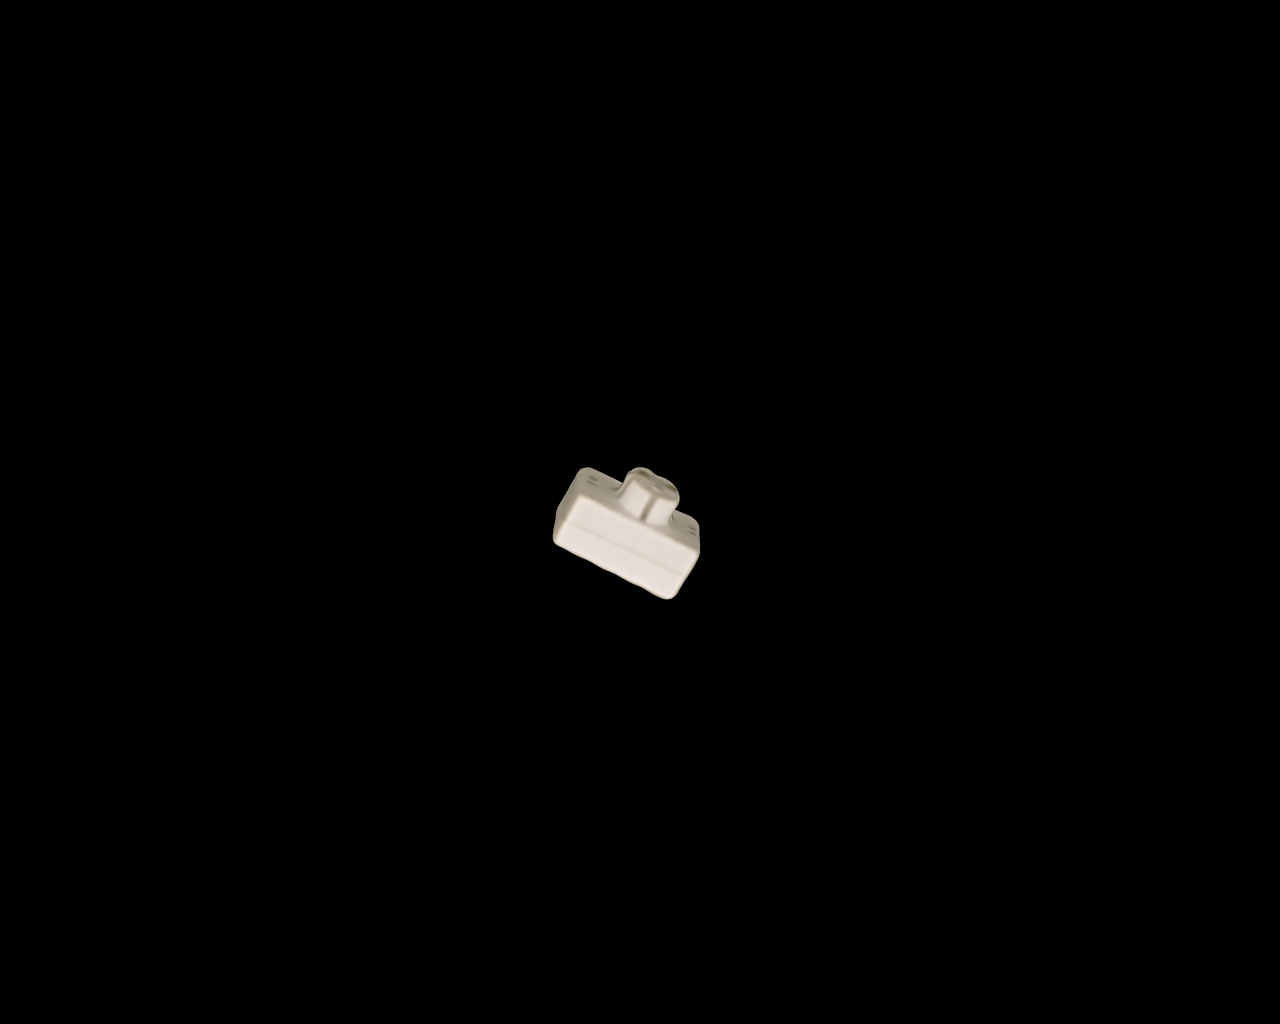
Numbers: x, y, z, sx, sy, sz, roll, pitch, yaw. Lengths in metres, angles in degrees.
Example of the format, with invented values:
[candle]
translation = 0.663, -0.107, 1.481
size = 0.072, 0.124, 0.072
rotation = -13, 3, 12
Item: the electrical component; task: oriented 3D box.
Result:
[electrical component]
translation = 0.001, -0.003, 0.650
size = 0.083, 0.075, 0.047
rotation = 26, 21, -11
